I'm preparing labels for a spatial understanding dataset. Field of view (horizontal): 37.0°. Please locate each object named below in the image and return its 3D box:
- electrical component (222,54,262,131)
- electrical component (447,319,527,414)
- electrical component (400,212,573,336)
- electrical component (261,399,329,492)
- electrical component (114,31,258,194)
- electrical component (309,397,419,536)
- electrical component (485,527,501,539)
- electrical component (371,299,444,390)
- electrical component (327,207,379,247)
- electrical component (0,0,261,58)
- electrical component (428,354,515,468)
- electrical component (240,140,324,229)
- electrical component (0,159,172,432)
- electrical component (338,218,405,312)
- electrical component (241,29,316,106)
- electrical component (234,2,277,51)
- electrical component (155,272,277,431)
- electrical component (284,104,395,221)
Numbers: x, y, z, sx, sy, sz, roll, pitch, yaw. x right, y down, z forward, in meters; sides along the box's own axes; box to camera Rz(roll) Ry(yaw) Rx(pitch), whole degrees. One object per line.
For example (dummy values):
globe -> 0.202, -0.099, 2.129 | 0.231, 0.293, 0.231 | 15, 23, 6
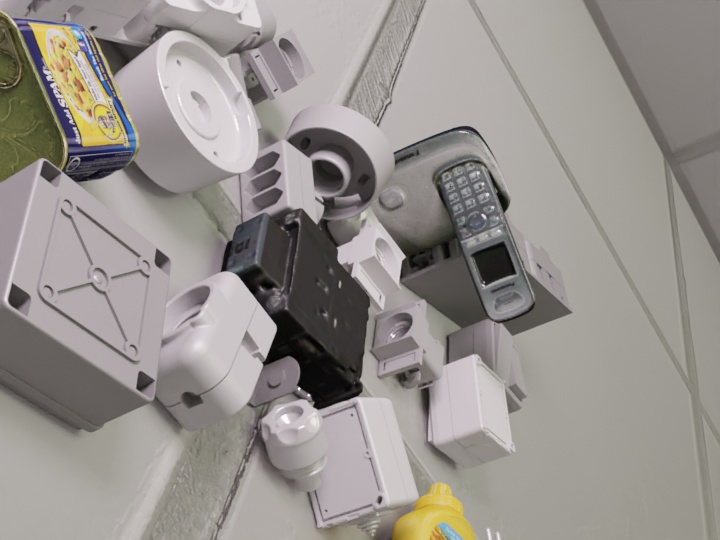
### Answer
electrical component -> -0.105, -0.133, 0.852 | 0.065, 0.044, 0.044 | 68, 24, -7
electrical component -> 0.130, 0.096, 1.093 | 0.061, 0.061, 0.096 | 48, 31, -33
electrical component -> 0.131, 0.004, 1.123 | 0.186, 0.105, 0.060 | 36, 38, -48
electrical component -> -0.043, 0.125, 0.749 | 0.043, 0.043, 0.062 | -65, 146, -58
electrical component -> -0.128, -0.105, 0.756 | 0.108, 0.060, 0.108 | 44, 33, -39
electrical component -> 0.000, 0.147, 0.790 | 0.061, 0.062, 0.096 | 13, 57, -60
electrical component -> 0.124, 0.266, 0.950 | 0.066, 0.047, 0.076 | 34, 40, -49
electrical component -> 0.045, 0.070, 0.971 | 0.063, 0.042, 0.081 | 54, 28, -32
electrical component -> 0.001, -0.029, 0.967 | 0.062, 0.043, 0.043 | 59, 26, -18
electrical component -> -0.161, -0.217, 0.740 | 0.186, 0.060, 0.105 | 2, 66, -49
electrical component -> 0.099, 0.128, 1.004 | 0.062, 0.061, 0.096 | 42, 34, -42
electrical component -> -0.055, -0.054, 0.872 | 0.077, 0.047, 0.065 | 34, 41, -48
electrical component -> -0.162, 0.015, 0.589 | 0.109, 0.056, 0.108 | 43, 32, -39
electrical component -> 0.000, 0.000, 0.915 | 0.042, 0.064, 0.081 | 51, 28, -27
electrical component -> -0.080, -0.166, 0.901 | 0.042, 0.064, 0.081 | 62, 26, -13
electrical component -> -0.102, -0.208, 0.921 | 0.040, 0.040, 0.078 | 64, 25, -6
electrical component -> -0.099, 0.048, 0.690 | 0.059, 0.054, 0.095 | 55, 27, -23
electrical component -> -0.022, -0.093, 0.918 | 0.099, 0.099, 0.064 | 56, 33, -21
